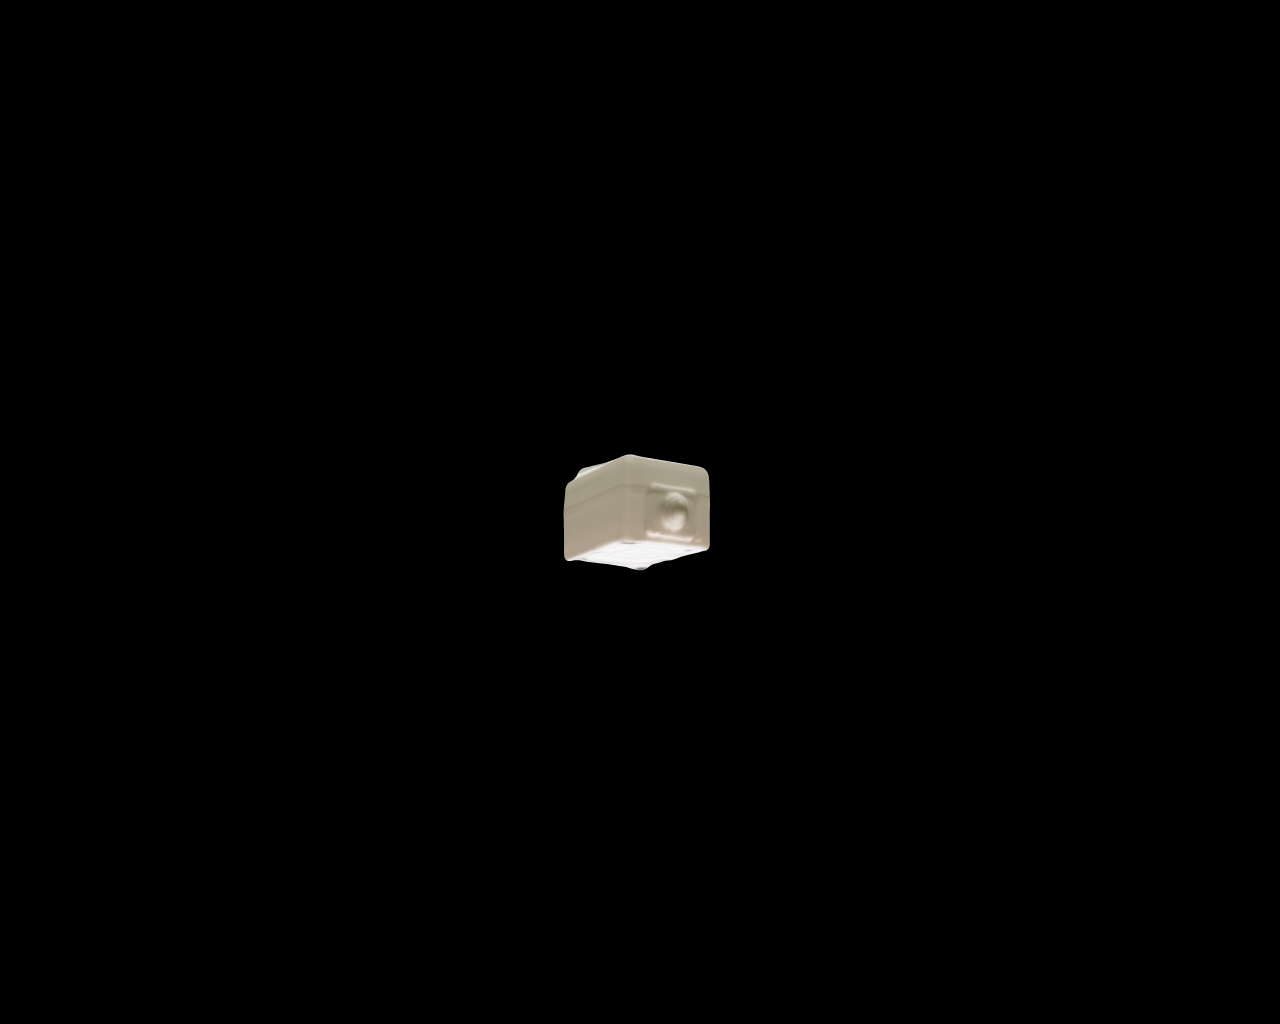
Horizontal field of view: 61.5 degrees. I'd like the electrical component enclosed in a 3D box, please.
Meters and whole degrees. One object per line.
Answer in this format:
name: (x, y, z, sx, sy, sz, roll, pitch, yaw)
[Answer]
electrical component: (0.001, -0.003, 0.650, 0.062, 0.061, 0.096, 8, -16, -31)
